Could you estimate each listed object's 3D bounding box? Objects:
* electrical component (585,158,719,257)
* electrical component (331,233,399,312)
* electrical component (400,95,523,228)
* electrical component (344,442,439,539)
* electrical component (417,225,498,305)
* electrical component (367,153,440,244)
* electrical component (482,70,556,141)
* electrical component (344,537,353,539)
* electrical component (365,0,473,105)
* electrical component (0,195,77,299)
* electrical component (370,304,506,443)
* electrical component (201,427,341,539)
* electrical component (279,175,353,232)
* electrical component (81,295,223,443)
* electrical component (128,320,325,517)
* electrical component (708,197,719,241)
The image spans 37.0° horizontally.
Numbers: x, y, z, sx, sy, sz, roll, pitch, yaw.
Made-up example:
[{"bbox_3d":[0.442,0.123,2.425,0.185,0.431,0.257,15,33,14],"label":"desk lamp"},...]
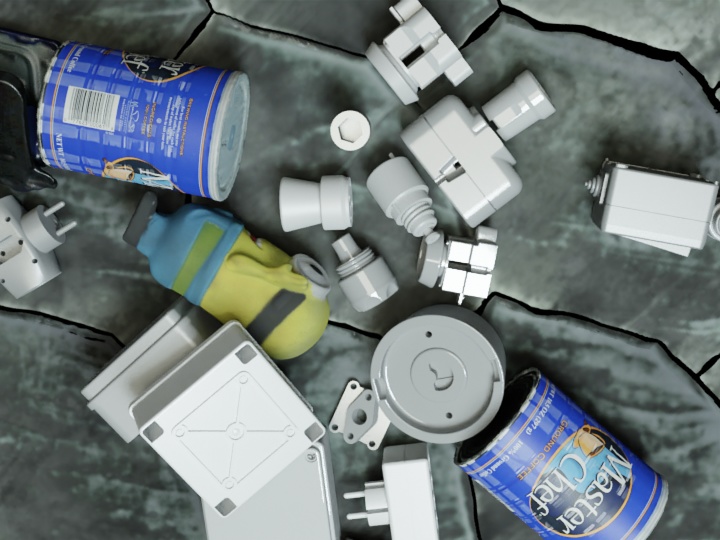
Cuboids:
[{"bbox_3d":[0.223,-0.050,0.846,0.096,0.061,0.061,10,101,3],"label":"electrical component"},{"bbox_3d":[0.000,0.000,0.882,0.043,0.043,0.062,-31,95,9],"label":"electrical component"},{"bbox_3d":[0.084,-0.090,0.853,0.059,0.053,0.095,-38,95,10],"label":"electrical component"},{"bbox_3d":[0.025,0.196,0.913,0.076,0.047,0.083,-7,99,4],"label":"electrical component"},{"bbox_3d":[0.077,-0.006,0.874,0.055,0.048,0.066,10,101,-5],"label":"electrical component"},{"bbox_3d":[0.038,-0.055,0.859,0.040,0.040,0.078,-37,68,10],"label":"electrical component"},{"bbox_3d":[0.125,-0.129,0.851,0.046,0.040,0.040,-35,96,16],"label":"electrical component"},{"bbox_3d":[0.016,0.262,0.912,0.077,0.079,0.044,30,64,-1],"label":"electrical component"},{"bbox_3d":[0.042,-0.167,0.842,0.057,0.058,0.078,-38,95,7],"label":"electrical component"},{"bbox_3d":[-0.274,-0.028,0.898,0.079,0.043,0.077,-30,96,8],"label":"electrical component"},{"bbox_3d":[0.068,0.080,0.879,0.108,0.060,0.108,4,105,15],"label":"electrical component"},{"bbox_3d":[-0.076,0.195,0.916,0.109,0.056,0.108,-6,100,6],"label":"electrical component"},{"bbox_3d":[-0.035,-0.054,0.874,0.055,0.045,0.045,-2,100,5],"label":"electrical component"},{"bbox_3d":[-0.167,0.078,0.892,0.113,0.078,0.057,-41,98,10],"label":"electrical component"},{"bbox_3d":[-0.102,0.115,0.834,0.109,0.056,0.108,-40,115,-5],"label":"electrical component"},{"bbox_3d":[0.289,-0.038,0.842,0.035,0.061,0.035,1,100,5],"label":"electrical component"}]
